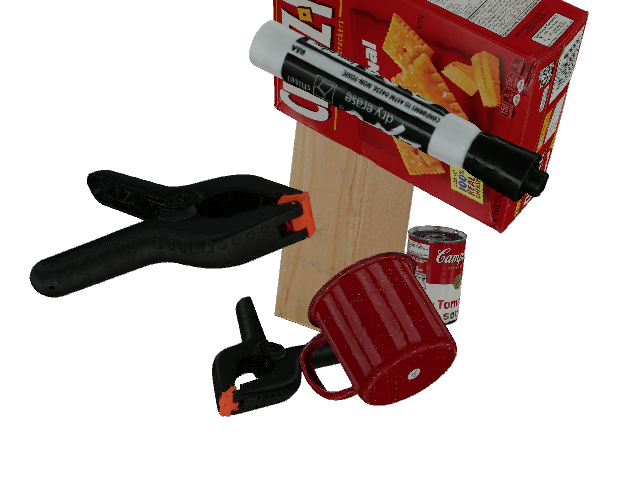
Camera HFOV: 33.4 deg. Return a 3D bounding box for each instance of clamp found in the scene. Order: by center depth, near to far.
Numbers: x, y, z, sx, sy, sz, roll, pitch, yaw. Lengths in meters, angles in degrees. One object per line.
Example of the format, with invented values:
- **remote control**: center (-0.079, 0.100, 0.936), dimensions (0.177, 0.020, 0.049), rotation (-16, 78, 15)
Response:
- **clamp**: center (-0.092, -0.005, 0.655), dimensions (0.172, 0.039, 0.120), rotation (0, 42, 22)
- **clamp**: center (-0.044, 0.129, 1.140), dimensions (0.165, 0.036, 0.209), rotation (13, 25, 12)

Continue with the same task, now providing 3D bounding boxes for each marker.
- **marker**: center (0.028, -0.047, 0.390), dimensions (0.121, 0.020, 0.020), rotation (30, 10, 18)

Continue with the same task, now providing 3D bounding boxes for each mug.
- **mug**: center (0.039, 0.075, 0.797), dimensions (0.117, 0.081, 0.093), rotation (-33, -30, 5)

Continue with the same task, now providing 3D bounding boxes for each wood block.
- **wood block**: center (0.026, -0.022, 1.031), dimensions (0.090, 0.206, 0.090), rotation (17, 17, 33)

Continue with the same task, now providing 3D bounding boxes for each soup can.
- **soup can**: center (0.131, 0.040, 1.240), dimensions (0.068, 0.102, 0.068), rotation (4, 15, -1)

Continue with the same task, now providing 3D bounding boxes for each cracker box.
- **cracker box**: center (0.066, -0.123, 0.759), dimensions (0.214, 0.164, 0.072), rotation (30, 55, 22)
